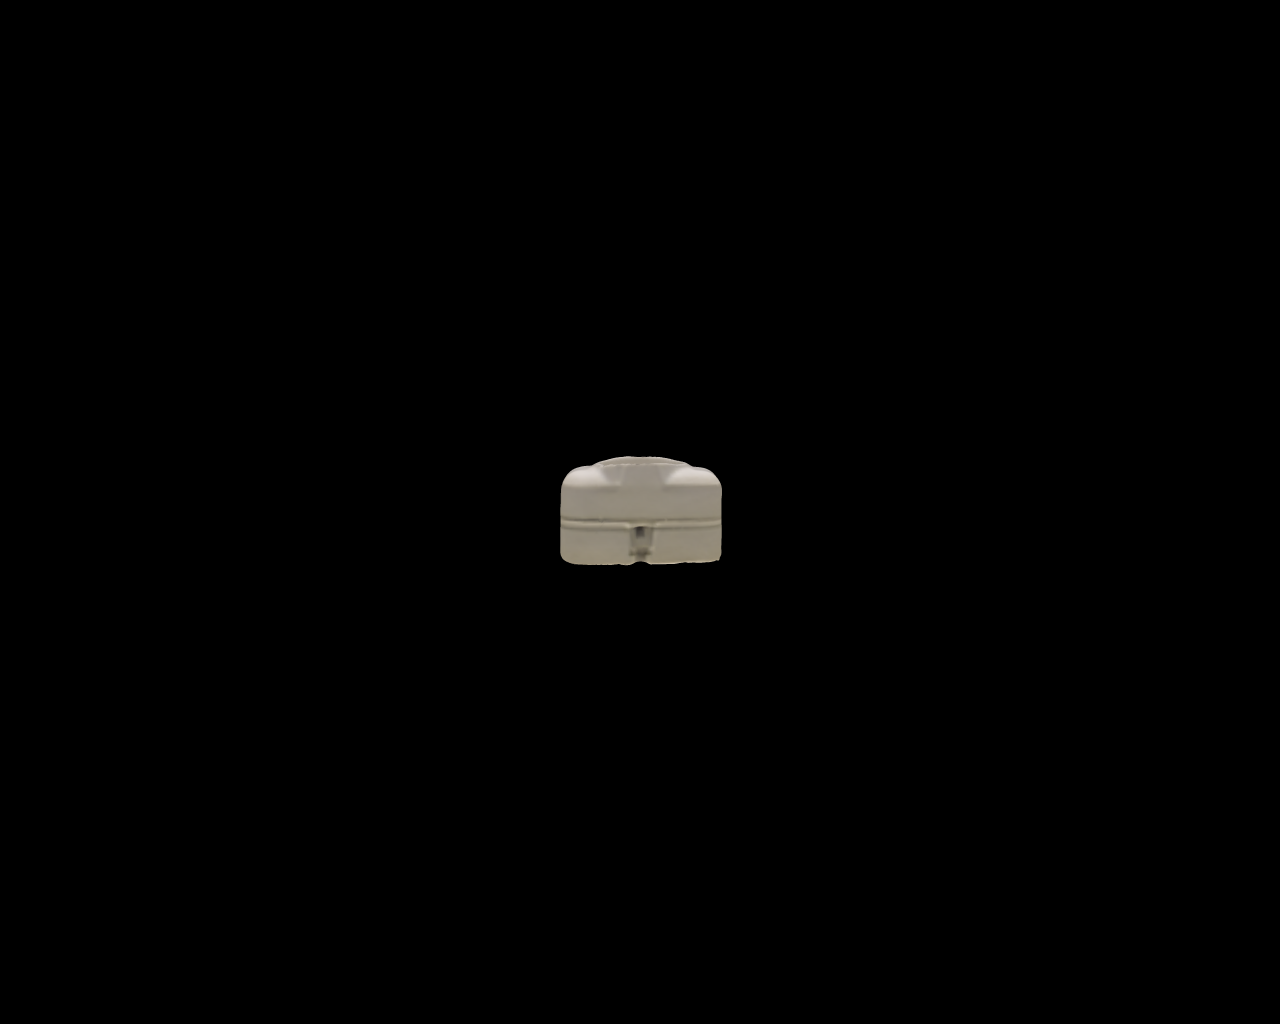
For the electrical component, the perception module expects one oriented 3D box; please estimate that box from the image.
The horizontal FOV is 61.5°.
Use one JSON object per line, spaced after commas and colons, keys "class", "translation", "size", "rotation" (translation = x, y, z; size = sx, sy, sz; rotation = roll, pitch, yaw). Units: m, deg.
{"class": "electrical component", "translation": [0.001, -0.003, 0.650], "size": [0.095, 0.059, 0.054], "rotation": [0, 8, 0]}
